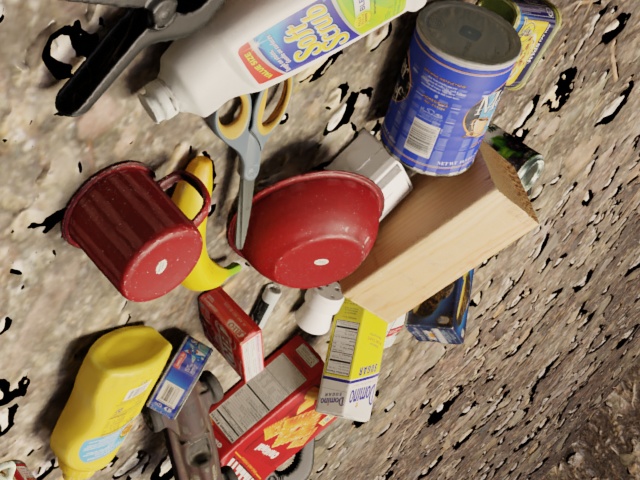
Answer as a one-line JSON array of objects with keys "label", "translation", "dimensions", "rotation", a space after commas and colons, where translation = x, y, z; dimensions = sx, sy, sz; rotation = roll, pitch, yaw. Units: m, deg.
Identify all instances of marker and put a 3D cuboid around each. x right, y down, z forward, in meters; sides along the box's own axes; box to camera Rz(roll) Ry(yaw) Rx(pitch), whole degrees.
[{"label": "marker", "translation": [-0.074, 0.100, 1.210], "dimensions": [0.020, 0.020, 0.121], "rotation": [-14, 141, -47]}]

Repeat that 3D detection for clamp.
[{"label": "clamp", "translation": [-0.080, 0.324, 1.458], "dimensions": [0.210, 0.164, 0.036], "rotation": [-62, -163, -6]}, {"label": "clamp", "translation": [-0.122, -0.167, 0.726], "dimensions": [0.171, 0.039, 0.120], "rotation": [-42, 160, -20]}]

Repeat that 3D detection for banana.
[{"label": "banana", "translation": [-0.115, -0.002, 0.986], "dimensions": [0.069, 0.037, 0.198], "rotation": [-56, 161, -24]}]

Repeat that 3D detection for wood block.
[{"label": "wood block", "translation": [0.120, -0.011, 1.162], "dimensions": [0.206, 0.091, 0.090], "rotation": [-36, 135, 24]}]

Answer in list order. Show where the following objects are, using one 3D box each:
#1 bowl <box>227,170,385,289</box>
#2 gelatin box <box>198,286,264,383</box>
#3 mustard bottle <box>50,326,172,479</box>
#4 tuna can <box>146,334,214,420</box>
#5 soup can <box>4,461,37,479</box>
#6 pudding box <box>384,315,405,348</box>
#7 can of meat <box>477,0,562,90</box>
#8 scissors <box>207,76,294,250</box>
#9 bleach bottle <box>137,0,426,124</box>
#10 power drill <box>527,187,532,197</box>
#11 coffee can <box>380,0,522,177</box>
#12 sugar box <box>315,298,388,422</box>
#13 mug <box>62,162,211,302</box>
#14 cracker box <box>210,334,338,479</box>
[{"label": "bowl", "translation": [-0.007, 0.001, 1.050], "dimensions": [0.162, 0.055, 0.162], "rotation": [-12, 148, -8]}, {"label": "gelatin box", "translation": [-0.092, 0.099, 1.119], "dimensions": [0.030, 0.073, 0.089], "rotation": [-35, 152, -21]}, {"label": "mustard bottle", "translation": [-0.218, 0.174, 1.060], "dimensions": [0.096, 0.058, 0.192], "rotation": [-25, 149, -55]}, {"label": "tuna can", "translation": [-0.145, 0.143, 1.107], "dimensions": [0.086, 0.033, 0.086], "rotation": [-60, -178, 3]}, {"label": "soup can", "translation": [-0.293, 0.278, 1.053], "dimensions": [0.068, 0.102, 0.068], "rotation": [-35, 153, -21]}, {"label": "pudding box", "translation": [0.080, 0.102, 1.420], "dimensions": [0.089, 0.039, 0.114], "rotation": [-11, 136, -48]}, {"label": "can of meat", "translation": [0.190, -0.207, 1.107], "dimensions": [0.083, 0.057, 0.102], "rotation": [-8, 135, -48]}, {"label": "scissors", "translation": [-0.075, -0.068, 0.941], "dimensions": [0.096, 0.016, 0.202], "rotation": [-10, 131, -46]}, {"label": "bleach bottle", "translation": [-0.030, -0.166, 0.838], "dimensions": [0.250, 0.068, 0.102], "rotation": [-36, 153, -13]}, {"label": "power drill", "translation": [0.197, -0.023, 1.389], "dimensions": [0.187, 0.057, 0.184], "rotation": [-39, 150, -18]}, {"label": "coffee can", "translation": [0.125, -0.147, 1.044], "dimensions": [0.102, 0.103, 0.140], "rotation": [-25, 148, -35]}, {"label": "sugar box", "translation": [0.045, 0.131, 1.302], "dimensions": [0.093, 0.048, 0.176], "rotation": [29, 68, -64]}, {"label": "mug", "translation": [-0.141, -0.010, 0.877], "dimensions": [0.117, 0.082, 0.093], "rotation": [-38, 153, -15]}, {"label": "cracker box", "translation": [-0.072, 0.236, 1.354], "dimensions": [0.213, 0.072, 0.164], "rotation": [-40, 153, -9]}]
